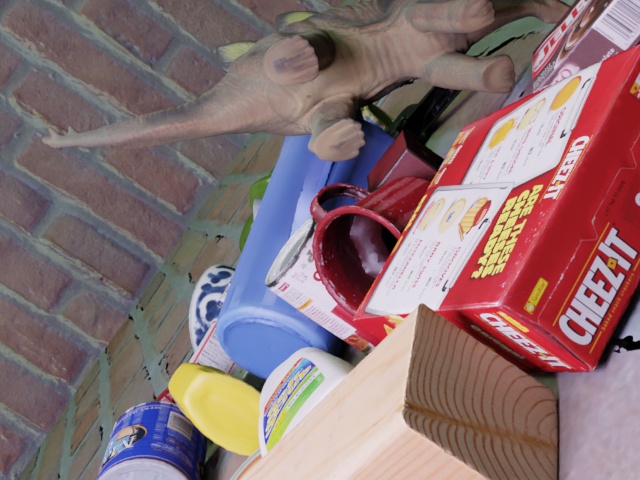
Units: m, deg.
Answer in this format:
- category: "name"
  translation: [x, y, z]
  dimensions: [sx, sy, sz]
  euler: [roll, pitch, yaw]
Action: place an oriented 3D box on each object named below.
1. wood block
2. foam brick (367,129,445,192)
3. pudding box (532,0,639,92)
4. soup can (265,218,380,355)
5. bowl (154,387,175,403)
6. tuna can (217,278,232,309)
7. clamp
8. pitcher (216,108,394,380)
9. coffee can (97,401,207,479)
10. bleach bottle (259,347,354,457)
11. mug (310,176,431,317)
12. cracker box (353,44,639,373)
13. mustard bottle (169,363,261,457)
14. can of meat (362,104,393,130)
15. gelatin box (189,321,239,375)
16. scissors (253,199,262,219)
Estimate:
- category: "wood block"
  translation: [0.020, 0.143, 0.555]
  dimensions: [0.206, 0.090, 0.090]
  euler: [-48, 14, 33]
- category: "foam brick"
  translation: [0.083, -0.041, 0.860]
  dimensions: [0.051, 0.078, 0.053]
  euler: [-52, 14, 17]
- category: "pudding box"
  translation: [0.203, -0.154, 0.782]
  dimensions: [0.114, 0.039, 0.090]
  euler: [-49, 12, 29]
- category: "soup can"
  translation: [0.016, 0.037, 0.851]
  dimensions: [0.068, 0.102, 0.068]
  euler: [-52, 11, 14]
- category: "bowl"
  translation: [-0.191, 0.249, 1.233]
  dimensions: [0.162, 0.055, 0.162]
  euler: [-53, 11, 15]
- category: "tuna can"
  translation: [-0.066, 0.077, 1.126]
  dimensions: [0.033, 0.086, 0.086]
  euler: [-59, 11, -7]
- category: "clamp"
  translation: [0.091, -0.105, 1.121]
  dimensions: [0.120, 0.039, 0.172]
  euler: [-54, 4, -19]
- category: "pitcher"
  translation: [-0.006, 0.001, 0.973]
  dimensions: [0.145, 0.149, 0.242]
  euler: [-20, 36, 40]
- category: "coffee can"
  translation: [-0.166, 0.233, 1.049]
  dimensions: [0.103, 0.102, 0.140]
  euler: [-53, 11, 10]
- category: "bleach bottle"
  translation: [-0.009, 0.133, 0.788]
  dimensions: [0.102, 0.068, 0.251]
  euler: [-55, 9, -6]
- category: "mug"
  translation: [0.046, -0.003, 0.789]
  dimensions: [0.081, 0.117, 0.093]
  euler: [-34, -29, -44]
- category: "cracker box"
  translation: [0.118, -0.006, 0.629]
  dimensions: [0.164, 0.072, 0.214]
  euler: [-59, 12, -14]
- category: "mustard bottle"
  translation: [-0.095, 0.153, 0.999]
  dimensions: [0.058, 0.096, 0.192]
  euler: [-58, 11, -9]
- category: "can of meat"
  translation: [0.049, -0.118, 1.290]
  dimensions: [0.084, 0.057, 0.102]
  euler: [-50, 13, 14]
- category: "gelatin box"
  translation: [-0.100, 0.138, 1.127]
  dimensions: [0.089, 0.073, 0.030]
  euler: [-61, 12, -29]
- category: "scissors"
  translation: [-0.048, 0.044, 1.105]
  dimensions: [0.202, 0.016, 0.096]
  euler: [81, -171, -45]
